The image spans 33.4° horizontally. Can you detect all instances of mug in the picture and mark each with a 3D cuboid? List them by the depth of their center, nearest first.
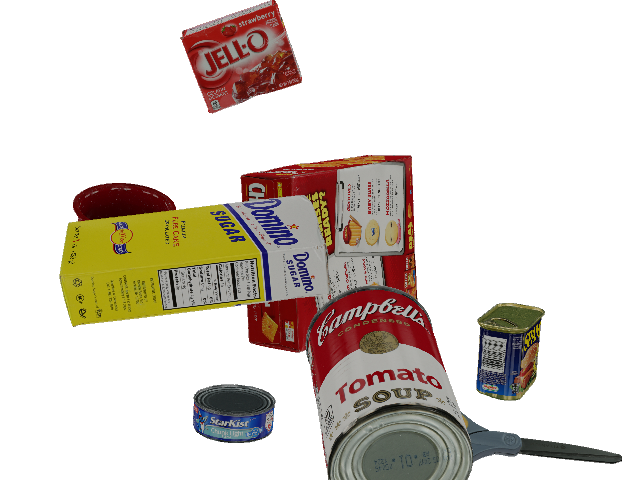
[{"bbox_3d":[-0.184,0.009,0.978,0.093,0.081,0.117,10,28,1],"label":"mug"}]

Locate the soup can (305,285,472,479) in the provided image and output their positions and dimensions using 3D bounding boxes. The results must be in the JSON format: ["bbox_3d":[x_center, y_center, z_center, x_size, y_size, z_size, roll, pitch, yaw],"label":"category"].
[{"bbox_3d":[0.031,0.077,0.519,0.068,0.068,0.102,0,29,-7],"label":"soup can"}]

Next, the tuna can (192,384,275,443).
[{"bbox_3d":[-0.091,0.181,1.120,0.086,0.034,0.086,4,12,-1],"label":"tuna can"}]

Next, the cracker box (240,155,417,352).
[{"bbox_3d":[0.013,0.005,1.055,0.072,0.164,0.213,4,11,36],"label":"cracker box"}]

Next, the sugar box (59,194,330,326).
[{"bbox_3d":[-0.087,0.011,0.740,0.176,0.048,0.093,-10,26,-5],"label":"sugar box"}]

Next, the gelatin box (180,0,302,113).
[{"bbox_3d":[-0.069,-0.161,0.936,0.089,0.073,0.030,-18,23,5],"label":"gelatin box"}]

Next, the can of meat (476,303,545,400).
[{"bbox_3d":[0.211,0.124,1.193,0.058,0.084,0.102,8,13,25],"label":"can of meat"}]

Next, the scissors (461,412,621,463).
[{"bbox_3d":[0.149,0.186,0.910,0.202,0.016,0.096,17,42,15],"label":"scissors"}]
